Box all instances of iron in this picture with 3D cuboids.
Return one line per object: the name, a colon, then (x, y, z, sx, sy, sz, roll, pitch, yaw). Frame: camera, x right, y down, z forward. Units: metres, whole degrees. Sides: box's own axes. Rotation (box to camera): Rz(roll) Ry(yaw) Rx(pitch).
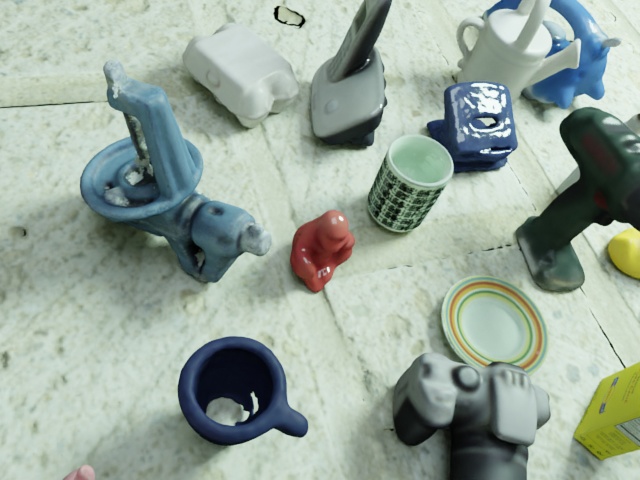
iron: (0.362, -0.336, 0.916, 0.119, 0.141, 0.258, -19, 64, -25)

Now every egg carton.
egg carton: (-0.106, -0.221, 0.759, 0.150, 0.069, 0.107, 43, 57, 14)

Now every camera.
camera: (0.148, 0.188, 0.541, 0.143, 0.101, 0.137, 15, 55, -5)

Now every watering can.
watering can: (0.291, -0.289, 0.834, 0.173, 0.194, 0.101, 2, 57, -14)

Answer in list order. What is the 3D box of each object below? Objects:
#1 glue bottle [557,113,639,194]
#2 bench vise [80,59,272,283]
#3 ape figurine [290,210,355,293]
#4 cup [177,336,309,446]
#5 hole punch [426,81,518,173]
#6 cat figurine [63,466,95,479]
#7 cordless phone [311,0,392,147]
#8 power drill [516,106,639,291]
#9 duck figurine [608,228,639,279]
glue bottle: (0.389, -0.120, 0.763, 0.078, 0.173, 0.037, -31, 69, -29)
bench vise: (-0.137, -0.067, 0.559, 0.207, 0.219, 0.121, 14, 55, -6)
ape figurine: (0.006, 0.002, 0.630, 0.078, 0.092, 0.076, -10, 61, -20)
cup: (-0.069, 0.150, 0.512, 0.117, 0.095, 0.092, 27, 55, 4)
hole punch: (0.218, -0.156, 0.790, 0.109, 0.091, 0.101, -7, 60, -19)
cat figurine: (-0.199, 0.225, 0.414, 0.067, 0.117, 0.128, 25, 55, 2)
cordless phone: (0.049, -0.223, 0.732, 0.094, 0.185, 0.147, 4, 57, -12)
power drill: (0.321, -0.029, 0.664, 0.076, 0.208, 0.229, -3, 58, -16)
duck figurine: (0.442, 0.003, 0.750, 0.105, 0.086, 0.077, 2, 57, -13)
